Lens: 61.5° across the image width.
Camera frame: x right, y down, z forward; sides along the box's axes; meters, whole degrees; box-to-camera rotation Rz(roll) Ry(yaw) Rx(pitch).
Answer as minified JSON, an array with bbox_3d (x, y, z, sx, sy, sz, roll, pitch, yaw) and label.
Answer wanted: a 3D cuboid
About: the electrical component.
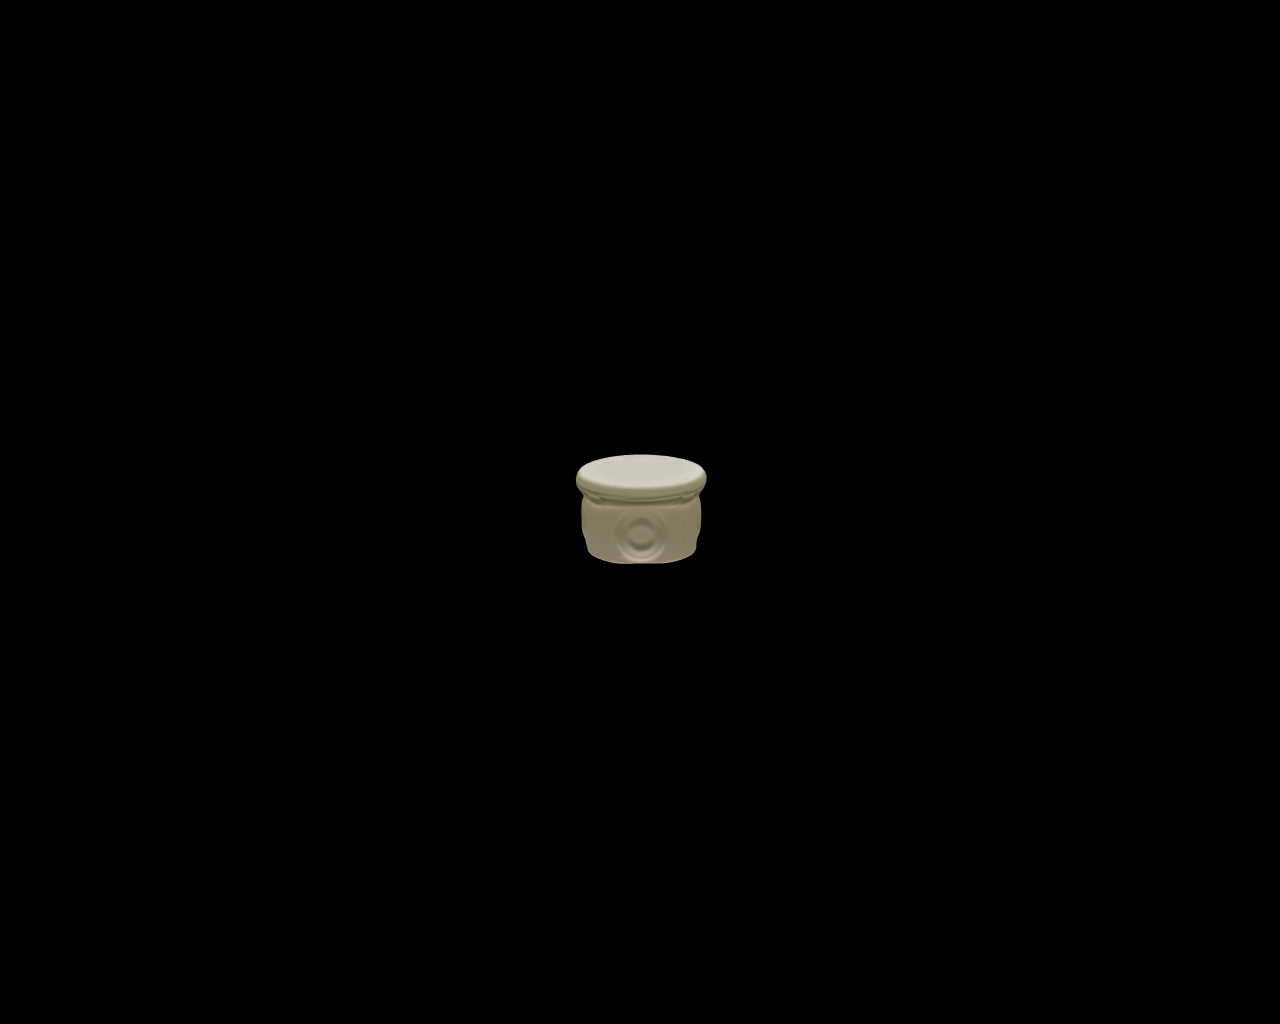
[{"bbox_3d":[0.001,-0.003,0.650,0.080,0.051,0.080,0,17,0],"label":"electrical component"}]
